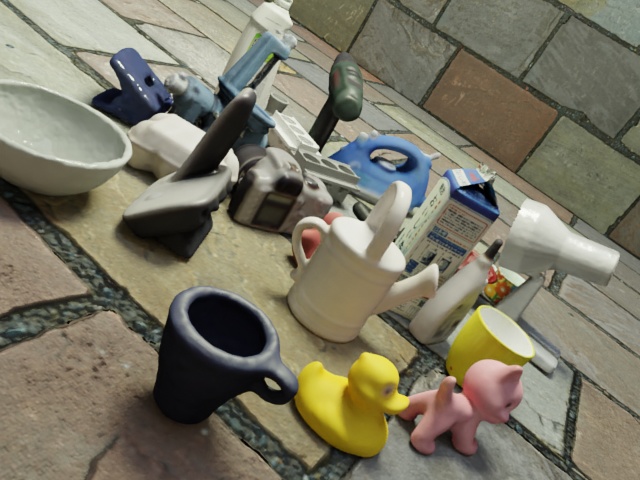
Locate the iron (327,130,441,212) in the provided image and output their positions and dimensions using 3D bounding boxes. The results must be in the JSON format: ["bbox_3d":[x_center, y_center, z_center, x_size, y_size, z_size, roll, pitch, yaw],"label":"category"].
[{"bbox_3d":[0.126,-0.156,1.168,0.259,0.141,0.118,17,27,-32],"label":"iron"}]

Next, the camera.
[{"bbox_3d":[-0.066,-0.087,0.842,0.144,0.100,0.136,12,30,-39],"label":"camera"}]

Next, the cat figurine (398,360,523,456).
[{"bbox_3d":[0.162,0.166,0.609,0.128,0.117,0.067,14,29,-36],"label":"cat figurine"}]

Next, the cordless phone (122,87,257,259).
[{"bbox_3d":[-0.136,-0.087,0.647,0.094,0.185,0.147,28,24,-11],"label":"cordless phone"}]

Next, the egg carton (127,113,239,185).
[{"bbox_3d":[-0.184,-0.112,0.781,0.150,0.069,0.107,30,23,-6],"label":"egg carton"}]

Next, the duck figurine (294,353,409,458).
[{"bbox_3d":[0.034,0.141,0.537,0.104,0.086,0.078,35,23,5],"label":"duck figurine"}]

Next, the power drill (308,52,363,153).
[{"bbox_3d":[0.018,-0.265,1.162,0.076,0.208,0.229,23,25,-21],"label":"power drill"}]

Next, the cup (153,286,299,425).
[{"bbox_3d":[-0.080,0.106,0.451,0.117,0.095,0.092,36,23,9],"label":"cup"}]

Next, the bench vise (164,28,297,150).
[{"bbox_3d":[-0.130,-0.236,0.904,0.121,0.219,0.208,41,24,19],"label":"bench vise"}]

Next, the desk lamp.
[{"bbox_3d":[0.364,0.067,0.938,0.203,0.213,0.118,40,24,16],"label":"desk lamp"}]

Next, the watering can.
[{"bbox_3d":[0.056,0.019,0.668,0.173,0.194,0.100,20,26,-27],"label":"watering can"}]

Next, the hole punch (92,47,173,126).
[{"bbox_3d":[-0.275,-0.231,0.874,0.101,0.091,0.108,27,24,-13],"label":"hole punch"}]

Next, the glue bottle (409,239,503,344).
[{"bbox_3d":[0.192,0.067,0.771,0.078,0.173,0.037,4,36,-48],"label":"glue bottle"}]

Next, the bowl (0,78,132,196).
[{"bbox_3d":[-0.293,-0.097,0.607,0.168,0.074,0.167,27,24,-13],"label":"bowl"}]

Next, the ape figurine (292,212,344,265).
[{"bbox_3d":[0.007,0.003,0.768,0.078,0.092,0.076,28,23,-9],"label":"ape figurine"}]
